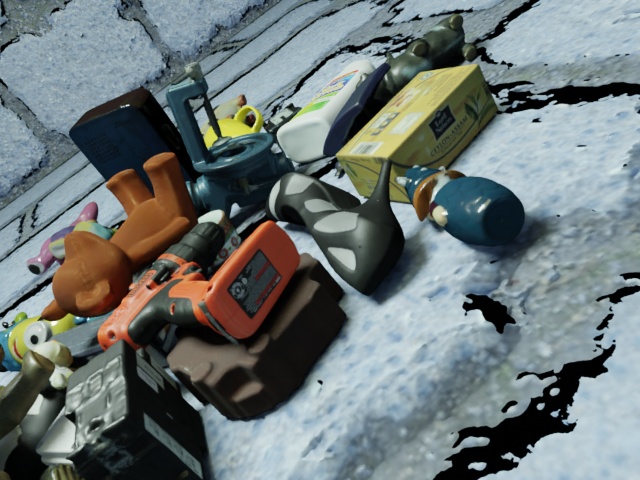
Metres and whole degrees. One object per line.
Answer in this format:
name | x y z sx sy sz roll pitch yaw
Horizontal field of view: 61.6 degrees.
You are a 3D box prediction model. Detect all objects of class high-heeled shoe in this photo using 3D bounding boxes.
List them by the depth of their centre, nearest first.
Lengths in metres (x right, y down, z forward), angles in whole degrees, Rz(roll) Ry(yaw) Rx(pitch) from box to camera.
high-heeled shoe | -0.001 -0.002 0.579 0.249 0.086 0.145 -16 54 54

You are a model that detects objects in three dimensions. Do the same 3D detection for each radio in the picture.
radio | -0.276 -0.122 0.876 0.131 0.229 0.073 -21 35 17

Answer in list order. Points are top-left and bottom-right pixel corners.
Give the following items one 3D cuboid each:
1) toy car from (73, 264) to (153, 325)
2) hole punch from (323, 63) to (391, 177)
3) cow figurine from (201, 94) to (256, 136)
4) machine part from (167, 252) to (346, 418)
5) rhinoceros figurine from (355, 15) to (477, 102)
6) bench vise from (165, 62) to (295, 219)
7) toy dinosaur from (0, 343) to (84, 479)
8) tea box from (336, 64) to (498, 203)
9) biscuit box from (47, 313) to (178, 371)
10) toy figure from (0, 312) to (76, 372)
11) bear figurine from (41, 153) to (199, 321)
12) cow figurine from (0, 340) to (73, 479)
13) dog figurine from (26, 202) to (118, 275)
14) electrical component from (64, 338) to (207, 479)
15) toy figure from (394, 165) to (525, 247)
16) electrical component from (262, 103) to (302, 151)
toy car | -0.260 0.069 0.699 0.162 0.102 0.109 -18 33 33
hole punch | 0.059 -0.163 0.724 0.116 0.092 0.142 -13 39 43
cow figurine | -0.215 -0.214 1.102 0.127 0.085 0.195 -16 36 22
machine part | -0.063 0.081 0.514 0.179 0.056 0.179 -27 28 15
rhinoceros figurine | 0.139 -0.264 0.803 0.190 0.073 0.112 -36 29 -2
bench vise | -0.159 -0.121 0.756 0.224 0.240 0.129 -13 28 8
toy dinosaur | -0.281 0.234 0.403 0.198 0.105 0.472 -43 42 4
tea box | 0.113 -0.124 0.621 0.169 0.068 0.098 -44 30 -18
biscuit box | -0.252 0.129 0.638 0.203 0.059 0.063 -20 36 26
toy figure | -0.400 0.140 0.764 0.180 0.082 0.089 -17 35 35
bear figurine | -0.233 -0.001 0.610 0.120 0.131 0.196 -13 18 38
cow figurine | -0.289 0.189 0.547 0.098 0.068 0.167 13 66 21
dog figurine | -0.408 0.001 0.962 0.192 0.108 0.219 -26 27 18
electrical component | -0.146 0.149 0.436 0.058 0.114 0.134 -34 28 -6
toy figure | 0.119 -0.035 0.490 0.155 0.064 0.057 -138 63 -66
electrical component | -0.050 -0.193 0.926 0.075 0.047 0.119 -38 29 -4
